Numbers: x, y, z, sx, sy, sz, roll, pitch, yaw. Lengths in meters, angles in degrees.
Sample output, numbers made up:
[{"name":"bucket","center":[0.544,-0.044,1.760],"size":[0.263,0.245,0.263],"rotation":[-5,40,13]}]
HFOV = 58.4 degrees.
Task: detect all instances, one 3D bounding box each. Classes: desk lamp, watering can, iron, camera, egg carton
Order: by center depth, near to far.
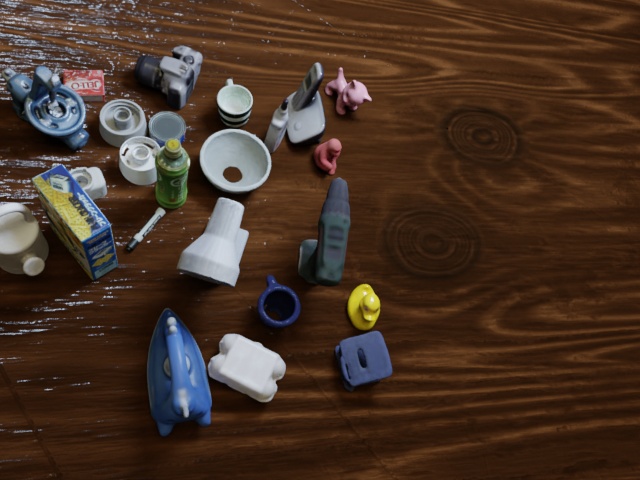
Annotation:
[{"name":"watering can","center":[-0.588,-0.008,1.106],"size":[0.173,0.194,0.101],"rotation":[33,62,0]},{"name":"iron","center":[-0.280,0.238,1.116],"size":[0.119,0.141,0.258],"rotation":[-8,69,-19]},{"name":"egg carton","center":[-0.149,0.263,1.183],"size":[0.150,0.069,0.107],"rotation":[27,62,-3]},{"name":"desk lamp","center":[-0.214,0.016,1.192],"size":[0.118,0.213,0.203],"rotation":[18,63,-7]},{"name":"camera","center":[-0.373,-0.418,1.402],"size":[0.137,0.100,0.143],"rotation":[19,63,-7]}]

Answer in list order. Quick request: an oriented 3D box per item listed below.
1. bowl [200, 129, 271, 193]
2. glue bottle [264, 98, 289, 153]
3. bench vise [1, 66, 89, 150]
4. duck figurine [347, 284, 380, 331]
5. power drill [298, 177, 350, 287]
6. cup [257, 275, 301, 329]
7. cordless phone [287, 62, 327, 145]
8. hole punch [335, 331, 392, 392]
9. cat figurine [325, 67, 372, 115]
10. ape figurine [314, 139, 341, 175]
[{"name":"bowl","center":[-0.203,-0.174,1.357],"size":[0.168,0.074,0.167],"rotation":[6,65,-13]},{"name":"glue bottle","center":[-0.099,-0.284,1.380],"size":[0.037,0.173,0.078],"rotation":[25,63,-4]},{"name":"bench vise","center":[-0.600,-0.302,1.218],"size":[0.207,0.219,0.121],"rotation":[21,63,-6]},{"name":"duck figurine","center":[0.108,0.146,1.299],"size":[0.077,0.086,0.104],"rotation":[7,65,-13]},{"name":"power drill","center":[0.012,0.005,1.265],"size":[0.076,0.208,0.229],"rotation":[8,65,-12]},{"name":"cup","center":[-0.100,0.142,1.236],"size":[0.092,0.095,0.117],"rotation":[-13,71,-21]},{"name":"cordless phone","center":[-0.026,-0.335,1.417],"size":[0.094,0.185,0.147],"rotation":[-7,69,-18]},{"name":"hole punch","center":[0.093,0.263,1.241],"size":[0.101,0.091,0.108],"rotation":[-9,70,-19]},{"name":"cat figurine","center":[0.077,-0.396,1.511],"size":[0.067,0.117,0.127],"rotation":[-24,75,-24]},{"name":"ape figurine","center":[0.026,-0.219,1.433],"size":[0.076,0.092,0.078],"rotation":[44,63,6]}]
